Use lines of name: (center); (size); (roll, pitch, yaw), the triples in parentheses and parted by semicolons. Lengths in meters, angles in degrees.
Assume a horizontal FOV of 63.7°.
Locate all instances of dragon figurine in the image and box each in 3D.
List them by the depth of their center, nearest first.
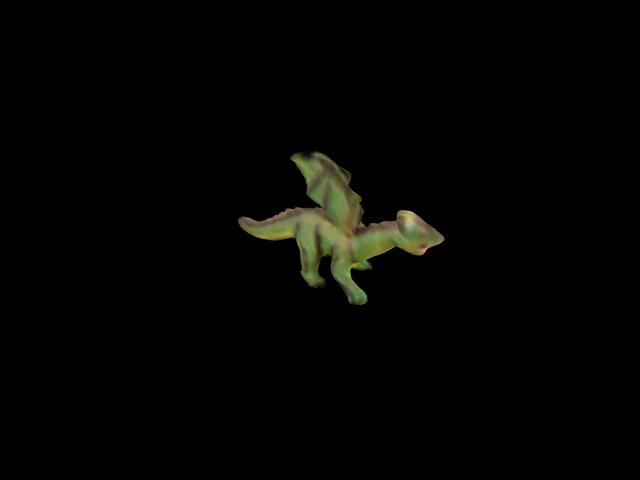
dragon figurine: (0.003, -0.043, 0.850); (0.413, 0.237, 0.124); (22, 42, 26)
